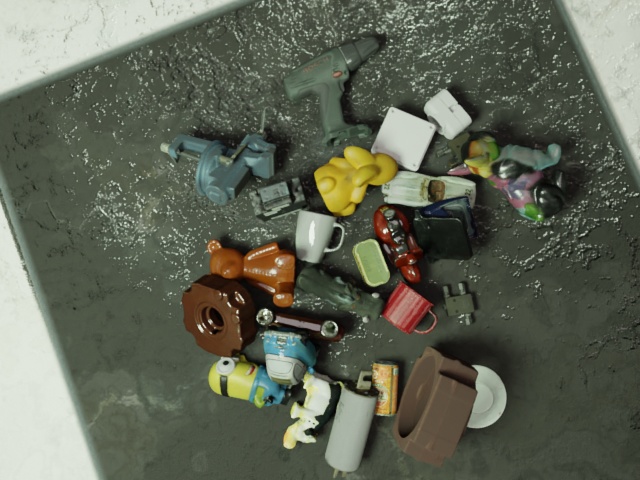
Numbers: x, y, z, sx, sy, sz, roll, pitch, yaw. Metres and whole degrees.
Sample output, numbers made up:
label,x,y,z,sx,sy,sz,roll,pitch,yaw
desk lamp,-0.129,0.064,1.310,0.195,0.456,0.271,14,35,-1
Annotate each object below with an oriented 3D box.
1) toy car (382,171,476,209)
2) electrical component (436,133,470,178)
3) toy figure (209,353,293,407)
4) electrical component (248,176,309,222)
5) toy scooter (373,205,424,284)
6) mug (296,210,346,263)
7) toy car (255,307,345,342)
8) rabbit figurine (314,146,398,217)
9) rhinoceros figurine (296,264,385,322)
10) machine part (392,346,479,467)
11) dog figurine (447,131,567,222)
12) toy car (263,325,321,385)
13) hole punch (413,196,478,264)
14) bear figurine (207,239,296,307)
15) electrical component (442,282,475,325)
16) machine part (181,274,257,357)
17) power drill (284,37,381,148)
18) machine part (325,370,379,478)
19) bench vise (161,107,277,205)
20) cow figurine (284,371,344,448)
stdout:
label,x,y,z,sx,sy,sz,roll,pitch,yaw
toy car,0.235,-0.104,1.162,0.202,0.056,0.073,6,86,2
electrical component,0.317,-0.186,1.173,0.102,0.045,0.078,-33,57,-3
toy figure,-0.147,0.303,1.137,0.180,0.082,0.089,20,89,1
electrical component,-0.086,-0.087,1.136,0.115,0.134,0.058,-19,83,0
toy scooter,0.167,0.006,1.118,0.075,0.135,0.184,-24,84,2
mug,-0.002,-0.003,1.155,0.110,0.081,0.107,15,96,11
toy car,-0.048,0.180,1.136,0.202,0.089,0.053,10,82,2
rabbit figurine,0.078,-0.140,1.121,0.173,0.162,0.122,-17,75,4
rhinoceros figurine,0.045,0.108,1.128,0.190,0.112,0.073,25,85,12
machine part,0.226,0.321,1.057,0.087,0.201,0.201,23,87,1
dog figurine,0.379,-0.129,1.105,0.219,0.108,0.191,-2,82,-15
toy car,-0.063,0.240,1.088,0.109,0.161,0.103,5,64,12
hole punch,0.266,-0.025,1.127,0.116,0.142,0.092,1,40,34
bear figurine,-0.148,0.062,1.132,0.196,0.132,0.120,5,104,-3
electrical component,0.297,0.140,1.158,0.063,0.021,0.094,-12,86,2
machine part,-0.212,0.159,1.117,0.180,0.056,0.179,13,115,28
power drill,0.049,-0.320,1.176,0.232,0.086,0.207,-18,89,3
machine part,0.065,0.381,1.106,0.079,0.079,0.243,14,100,3
bench vise,-0.219,-0.181,1.145,0.241,0.128,0.223,19,63,12
cow figurine,-0.013,0.367,1.135,0.098,0.068,0.167,22,88,-2
